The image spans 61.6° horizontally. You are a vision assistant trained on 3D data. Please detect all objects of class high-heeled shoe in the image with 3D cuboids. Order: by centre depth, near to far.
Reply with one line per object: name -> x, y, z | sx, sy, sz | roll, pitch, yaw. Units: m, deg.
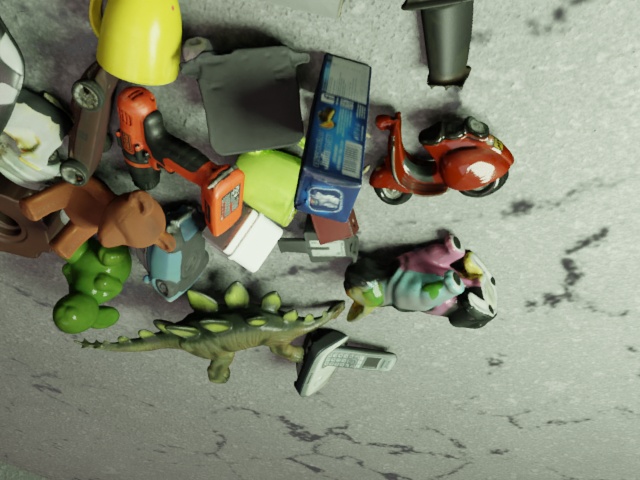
high-heeled shoe -> -0.395, -0.225, 0.579 | 0.145, 0.086, 0.248 | 14, 107, -36

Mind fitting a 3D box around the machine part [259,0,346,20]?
machine part -> -0.054, -0.269, 0.512 | 0.243, 0.079, 0.079 | 14, 139, -3

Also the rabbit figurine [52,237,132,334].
rabbit figurine -> -0.407, 0.090, 0.926 | 0.121, 0.170, 0.159 | 13, 139, -1

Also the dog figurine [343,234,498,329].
dog figurine -> 0.145, 0.082, 0.852 | 0.219, 0.108, 0.191 | -21, 133, 37

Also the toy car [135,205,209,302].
toy car -> -0.244, 0.012, 0.858 | 0.103, 0.109, 0.161 | 22, 132, 14

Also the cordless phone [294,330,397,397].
cordless phone -> 0.050, 0.252, 1.073 | 0.184, 0.089, 0.146 | 11, 124, -12

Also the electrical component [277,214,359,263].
electrical component -> -0.002, -0.002, 0.826 | 0.119, 0.048, 0.074 | -1, 137, 14

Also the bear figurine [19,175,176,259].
bear figurine -> -0.312, -0.024, 0.770 | 0.196, 0.132, 0.120 | 25, 147, 35

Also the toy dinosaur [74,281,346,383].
toy dinosaur -> -0.183, 0.164, 0.966 | 0.472, 0.105, 0.198 | -14, 138, -1

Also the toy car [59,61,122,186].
toy car -> -0.292, -0.155, 0.683 | 0.053, 0.089, 0.202 | 26, 137, -10

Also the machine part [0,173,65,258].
machine part -> -0.517, -0.040, 0.890 | 0.179, 0.056, 0.179 | 5, 138, 5

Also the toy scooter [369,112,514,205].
toy scooter -> 0.136, -0.108, 0.660 | 0.184, 0.075, 0.135 | -7, 135, 27

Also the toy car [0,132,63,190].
toy car -> -0.458, -0.142, 0.759 | 0.073, 0.056, 0.201 | -23, 128, 33

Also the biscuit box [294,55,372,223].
biscuit box -> 0.016, -0.114, 0.577 | 0.059, 0.203, 0.062 | 14, 140, -6

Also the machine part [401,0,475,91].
machine part -> 0.130, -0.222, 0.558 | 0.084, 0.039, 0.138 | -10, 134, 11

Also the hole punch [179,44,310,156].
hole punch -> -0.081, -0.165, 0.626 | 0.142, 0.092, 0.115 | -7, 109, -5

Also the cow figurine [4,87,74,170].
cow figurine -> -0.407, -0.173, 0.694 | 0.167, 0.098, 0.068 | 39, 164, -21

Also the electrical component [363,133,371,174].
electrical component -> 0.027, -0.121, 0.687 | 0.078, 0.045, 0.102 | 4, 138, 6
